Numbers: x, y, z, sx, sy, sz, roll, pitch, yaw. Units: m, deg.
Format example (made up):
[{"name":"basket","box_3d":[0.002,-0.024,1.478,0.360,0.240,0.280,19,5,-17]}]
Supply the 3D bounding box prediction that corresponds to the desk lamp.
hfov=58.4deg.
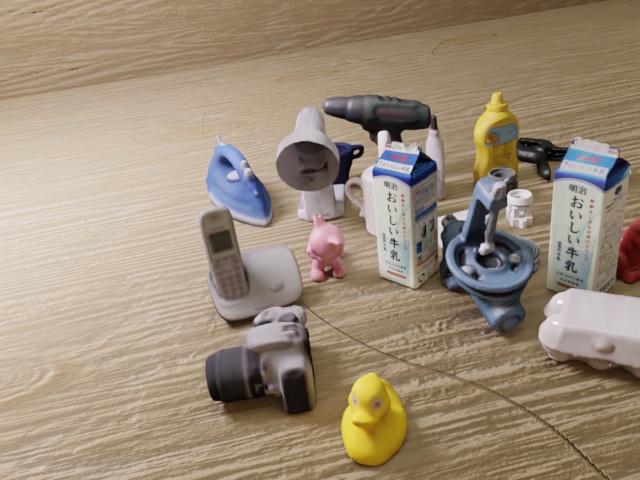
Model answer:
[{"name":"desk lamp","box_3d":[-0.014,-0.145,1.151,0.118,0.214,0.203,-5,29,6]}]

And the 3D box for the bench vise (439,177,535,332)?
[{"name":"bench vise","box_3d":[0.218,-0.001,0.829,0.122,0.220,0.206,-22,32,-23]}]

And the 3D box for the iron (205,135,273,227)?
[{"name":"iron","box_3d":[-0.174,-0.136,1.250,0.119,0.142,0.257,-21,31,-21]}]

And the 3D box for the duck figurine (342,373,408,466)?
[{"name":"duck figurine","box_3d":[0.061,0.192,0.662,0.077,0.086,0.105,3,31,20]}]

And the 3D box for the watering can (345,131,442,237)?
[{"name":"watering can","box_3d":[0.136,-0.111,1.072,0.173,0.194,0.100,-12,29,-7]}]

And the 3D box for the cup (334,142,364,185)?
[{"name":"cup","box_3d":[0.047,-0.166,1.296,0.118,0.095,0.091,-15,30,-11]}]

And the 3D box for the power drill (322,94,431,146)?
[{"name":"power drill","box_3d":[0.128,-0.219,1.251,0.229,0.209,0.075,-6,29,3]}]

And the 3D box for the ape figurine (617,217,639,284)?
[{"name":"ape figurine","box_3d":[0.485,0.009,0.875,0.077,0.092,0.076,0,30,14]}]

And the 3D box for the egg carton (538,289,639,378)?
[{"name":"egg carton","box_3d":[0.363,0.118,0.734,0.150,0.069,0.107,7,33,25]}]

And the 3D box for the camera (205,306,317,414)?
[{"name":"camera","box_3d":[-0.079,0.152,0.754,0.137,0.101,0.143,-9,29,-2]}]

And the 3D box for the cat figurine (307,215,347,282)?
[{"name":"cat figurine","box_3d":[0.009,0.003,0.979,0.067,0.118,0.127,-9,29,-1]}]

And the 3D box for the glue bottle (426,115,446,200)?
[{"name":"glue bottle","box_3d":[0.237,-0.174,1.181,0.037,0.173,0.078,-4,29,8]}]

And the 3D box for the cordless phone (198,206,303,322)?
[{"name":"cordless phone","box_3d":[-0.111,0.026,0.898,0.148,0.185,0.094,-17,30,-15]}]
